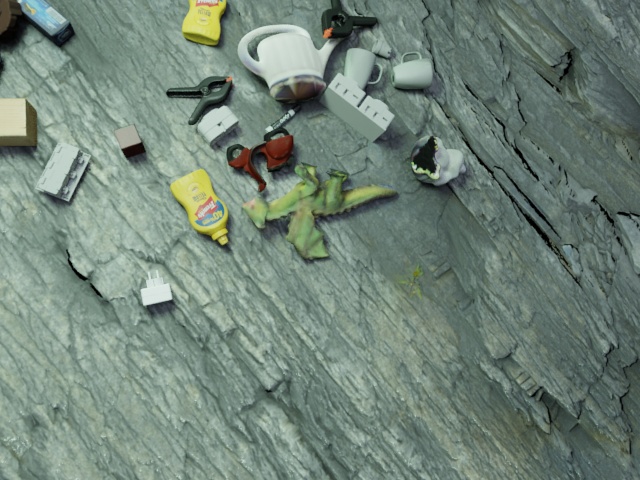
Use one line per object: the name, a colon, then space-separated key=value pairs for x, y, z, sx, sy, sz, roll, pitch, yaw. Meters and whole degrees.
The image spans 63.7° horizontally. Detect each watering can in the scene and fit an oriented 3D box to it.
watering can: x=-0.040 y=-0.479 z=1.372 sx=0.349 sy=0.102 sz=0.227 roll=-11 pitch=75 yaw=-21

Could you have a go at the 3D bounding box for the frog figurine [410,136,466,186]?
frog figurine: x=0.329 y=-0.221 z=1.436 sx=0.160 sy=0.121 sz=0.139 roll=-5 pitch=72 yaw=-50

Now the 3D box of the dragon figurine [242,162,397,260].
dragon figurine: x=0.004 y=-0.067 z=1.336 sx=0.409 sy=0.123 sz=0.241 roll=12 pitch=97 yaw=-21
